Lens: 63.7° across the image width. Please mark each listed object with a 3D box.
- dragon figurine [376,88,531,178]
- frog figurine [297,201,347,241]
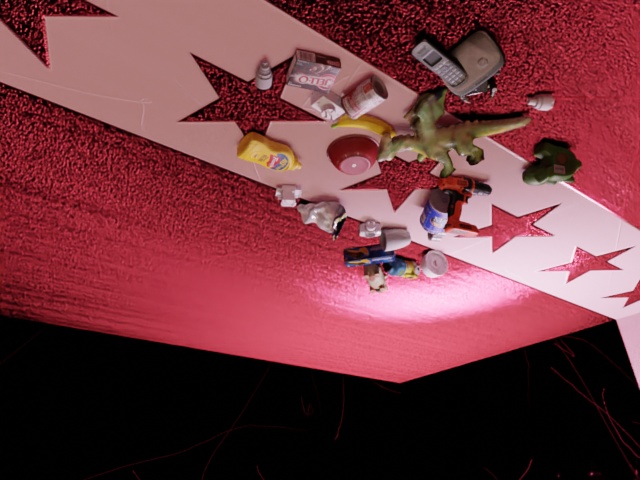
[{"bbox_3d":[0.341,-0.303,1.382,0.407,0.125,0.238,-27,136,16],"label":"dragon figurine"},{"bbox_3d":[0.005,-0.089,1.760,0.160,0.124,0.135,30,166,18],"label":"frog figurine"}]
